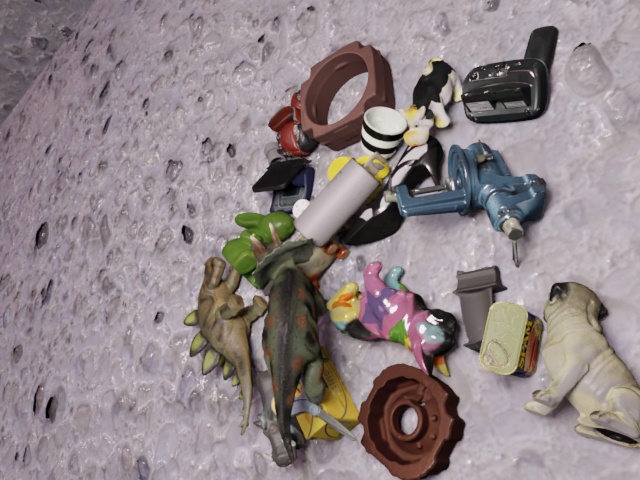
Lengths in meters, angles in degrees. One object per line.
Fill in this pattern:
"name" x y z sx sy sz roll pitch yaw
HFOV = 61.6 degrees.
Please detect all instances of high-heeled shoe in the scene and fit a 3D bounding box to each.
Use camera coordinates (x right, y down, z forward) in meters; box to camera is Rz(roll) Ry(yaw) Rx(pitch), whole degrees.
"high-heeled shoe" 0.131 -0.099 1.031 0.249 0.086 0.145 -31 52 23

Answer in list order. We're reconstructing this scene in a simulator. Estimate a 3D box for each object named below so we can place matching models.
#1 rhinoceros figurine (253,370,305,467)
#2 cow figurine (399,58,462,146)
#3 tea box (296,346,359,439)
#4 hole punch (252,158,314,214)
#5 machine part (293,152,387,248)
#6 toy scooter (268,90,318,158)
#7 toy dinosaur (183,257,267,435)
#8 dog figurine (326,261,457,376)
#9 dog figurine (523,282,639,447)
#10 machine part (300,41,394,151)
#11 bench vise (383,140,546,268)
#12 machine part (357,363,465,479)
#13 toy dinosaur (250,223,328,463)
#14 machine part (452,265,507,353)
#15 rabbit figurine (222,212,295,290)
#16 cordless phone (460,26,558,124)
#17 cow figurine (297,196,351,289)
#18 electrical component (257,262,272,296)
"rhinoceros figurine" -0.073 0.329 1.014 0.073 0.112 0.190 -38 44 21
"cow figurine" 0.199 -0.254 0.989 0.068 0.098 0.167 10 56 44
"tea box" -0.007 0.274 0.987 0.068 0.098 0.170 -46 51 19
"hole punch" -0.074 -0.122 1.224 0.142 0.092 0.116 -4 41 43
"machine part" 0.031 -0.069 1.012 0.243 0.079 0.079 -48 49 10
"toy scooter" -0.071 -0.264 1.273 0.135 0.075 0.184 -21 57 33
"toy dinosaur" -0.208 0.195 1.195 0.198 0.105 0.472 -56 37 19
"dog figurine" 0.128 0.151 0.916 0.191 0.108 0.219 -44 53 18
"dog figurine" 0.374 0.157 0.715 0.172 0.121 0.190 24 70 11
"machine part" 0.058 -0.310 1.173 0.201 0.087 0.201 -20 62 34
"bench vise" 0.228 -0.071 0.876 0.241 0.128 0.224 -8 55 2
"machine part" 0.147 0.293 0.875 0.179 0.056 0.179 -18 61 35
"toy dinosaur" -0.052 0.138 0.906 0.131 0.191 0.405 -14 42 6
"machine part" 0.257 0.108 0.860 0.084 0.039 0.139 -9 61 27
"rabbit figurine" -0.129 0.003 1.214 0.170 0.121 0.159 -44 40 -4
"cordless phone" 0.335 -0.300 0.946 0.147 0.088 0.184 6 66 43
"cow figurine" -0.002 -0.003 1.107 0.195 0.085 0.127 -51 54 14
"electrical component" -0.096 0.089 1.112 0.078 0.045 0.102 0 111 35
